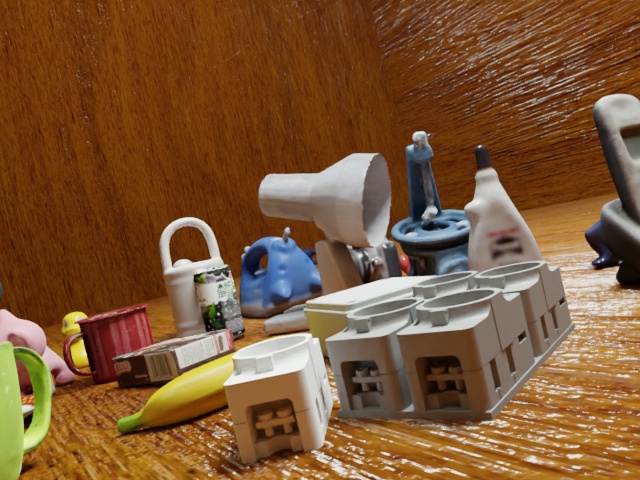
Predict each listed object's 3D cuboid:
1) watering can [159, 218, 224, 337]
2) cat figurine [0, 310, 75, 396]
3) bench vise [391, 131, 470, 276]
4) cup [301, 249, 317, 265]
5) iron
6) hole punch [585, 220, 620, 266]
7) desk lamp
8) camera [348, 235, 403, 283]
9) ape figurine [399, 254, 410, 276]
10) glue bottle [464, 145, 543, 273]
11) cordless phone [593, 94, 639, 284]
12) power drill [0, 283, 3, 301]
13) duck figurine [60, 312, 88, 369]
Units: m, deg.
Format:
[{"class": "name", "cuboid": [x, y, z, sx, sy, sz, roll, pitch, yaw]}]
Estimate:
[{"class": "watering can", "cuboid": [-0.208, 0.061, 0.937, 0.172, 0.194, 0.101, -12, 1, 44]}, {"class": "cat figurine", "cuboid": [-0.369, 0.141, 0.721, 0.067, 0.118, 0.127, -13, 1, -7]}, {"class": "bench vise", "cuboid": [0.139, -0.032, 0.804, 0.122, 0.220, 0.207, -13, 1, -20]}, {"class": "cup", "cuboid": [-0.041, 0.070, 1.167, 0.118, 0.095, 0.091, -14, 1, -27]}, {"class": "iron", "cuboid": [-0.099, 0.061, 1.051, 0.119, 0.141, 0.257, -14, 1, -34]}, {"class": "hole punch", "cuboid": [0.382, -0.022, 0.701, 0.109, 0.091, 0.100, -14, 1, -44]}, {"class": "desk lamp", "cuboid": [0.007, 0.003, 0.763, 0.202, 0.213, 0.118, -13, 1, 24]}, {"class": "camera", "cuboid": [0.069, 0.042, 1.134, 0.137, 0.101, 0.143, -14, 1, -27]}, {"class": "ape figurine", "cuboid": [0.183, 0.021, 1.053, 0.077, 0.092, 0.076, -13, 1, 29]}, {"class": "glue bottle", "cuboid": [0.191, -0.018, 0.622, 0.078, 0.173, 0.037, -13, 1, -4]}, {"class": "cordless phone", "cuboid": [0.338, -0.058, 0.555, 0.148, 0.185, 0.094, -14, 1, -24]}, {"class": "power drill", "cuboid": [-0.443, 0.113, 0.617, 0.075, 0.208, 0.230, -13, 1, 18]}, {"class": "duck figurine", "cuboid": [-0.389, 0.159, 0.930, 0.077, 0.086, 0.104, -13, 1, -12]}]
